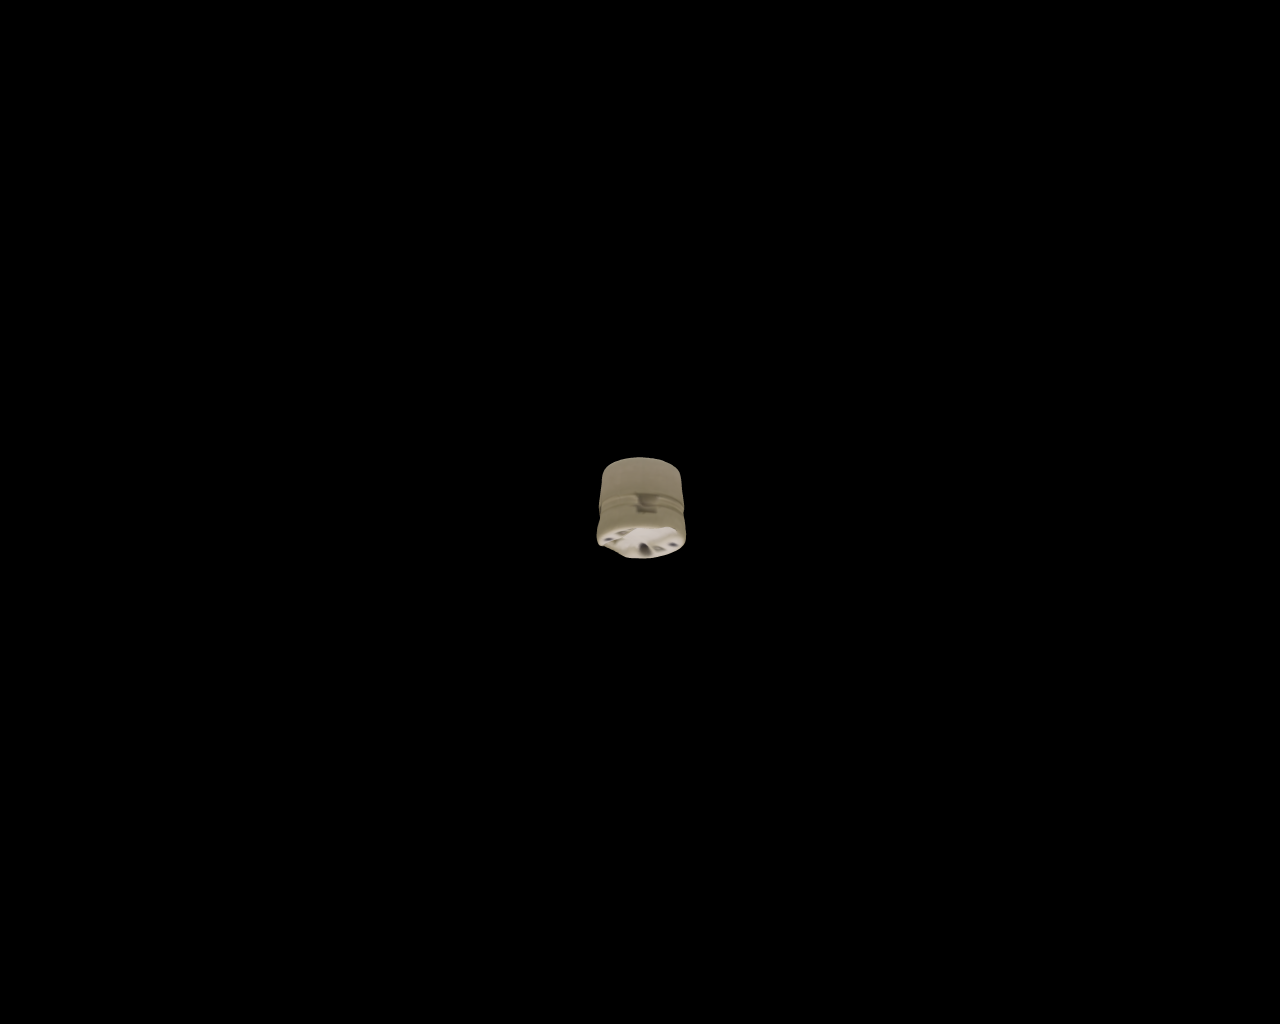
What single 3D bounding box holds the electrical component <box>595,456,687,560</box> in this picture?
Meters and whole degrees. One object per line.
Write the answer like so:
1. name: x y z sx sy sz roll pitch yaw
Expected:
1. electrical component: 0.001 -0.003 0.650 0.055 0.047 0.055 0 -24 0
